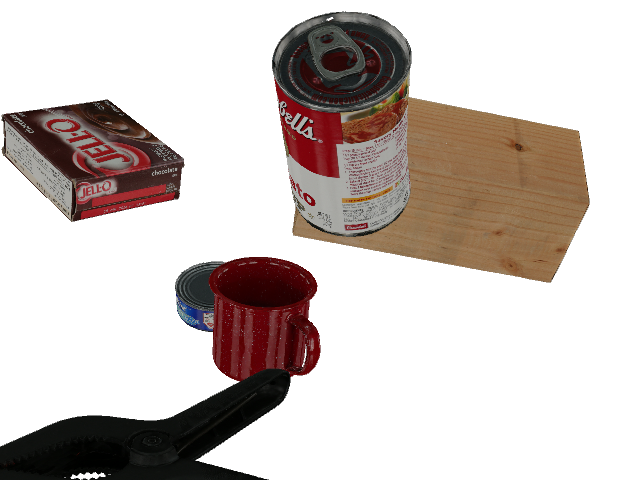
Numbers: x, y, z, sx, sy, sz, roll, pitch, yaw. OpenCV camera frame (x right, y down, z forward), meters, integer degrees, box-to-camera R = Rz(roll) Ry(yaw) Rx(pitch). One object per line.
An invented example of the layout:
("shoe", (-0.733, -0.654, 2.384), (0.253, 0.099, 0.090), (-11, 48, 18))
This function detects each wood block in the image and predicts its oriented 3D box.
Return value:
("wood block", (0.089, -0.045, 0.822), (0.206, 0.090, 0.090), (11, -45, -4))

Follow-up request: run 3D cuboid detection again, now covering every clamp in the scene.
("clamp", (-0.089, 0.120, 0.588), (0.209, 0.036, 0.164), (-1, 21, -12))

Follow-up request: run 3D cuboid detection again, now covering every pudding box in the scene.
("pudding box", (-0.168, -0.061, 0.779), (0.089, 0.039, 0.114), (-14, 36, -39))

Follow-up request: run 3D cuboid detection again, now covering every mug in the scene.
("mug", (-0.043, 0.075, 0.921), (0.117, 0.081, 0.093), (27, 34, 36))

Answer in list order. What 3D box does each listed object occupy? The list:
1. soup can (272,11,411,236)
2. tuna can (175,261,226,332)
("soup can", (0.014, -0.058, 0.555), (0.068, 0.068, 0.102), (0, -37, 5))
("tuna can", (-0.116, 0.061, 1.169), (0.086, 0.034, 0.086), (2, 36, -1))
